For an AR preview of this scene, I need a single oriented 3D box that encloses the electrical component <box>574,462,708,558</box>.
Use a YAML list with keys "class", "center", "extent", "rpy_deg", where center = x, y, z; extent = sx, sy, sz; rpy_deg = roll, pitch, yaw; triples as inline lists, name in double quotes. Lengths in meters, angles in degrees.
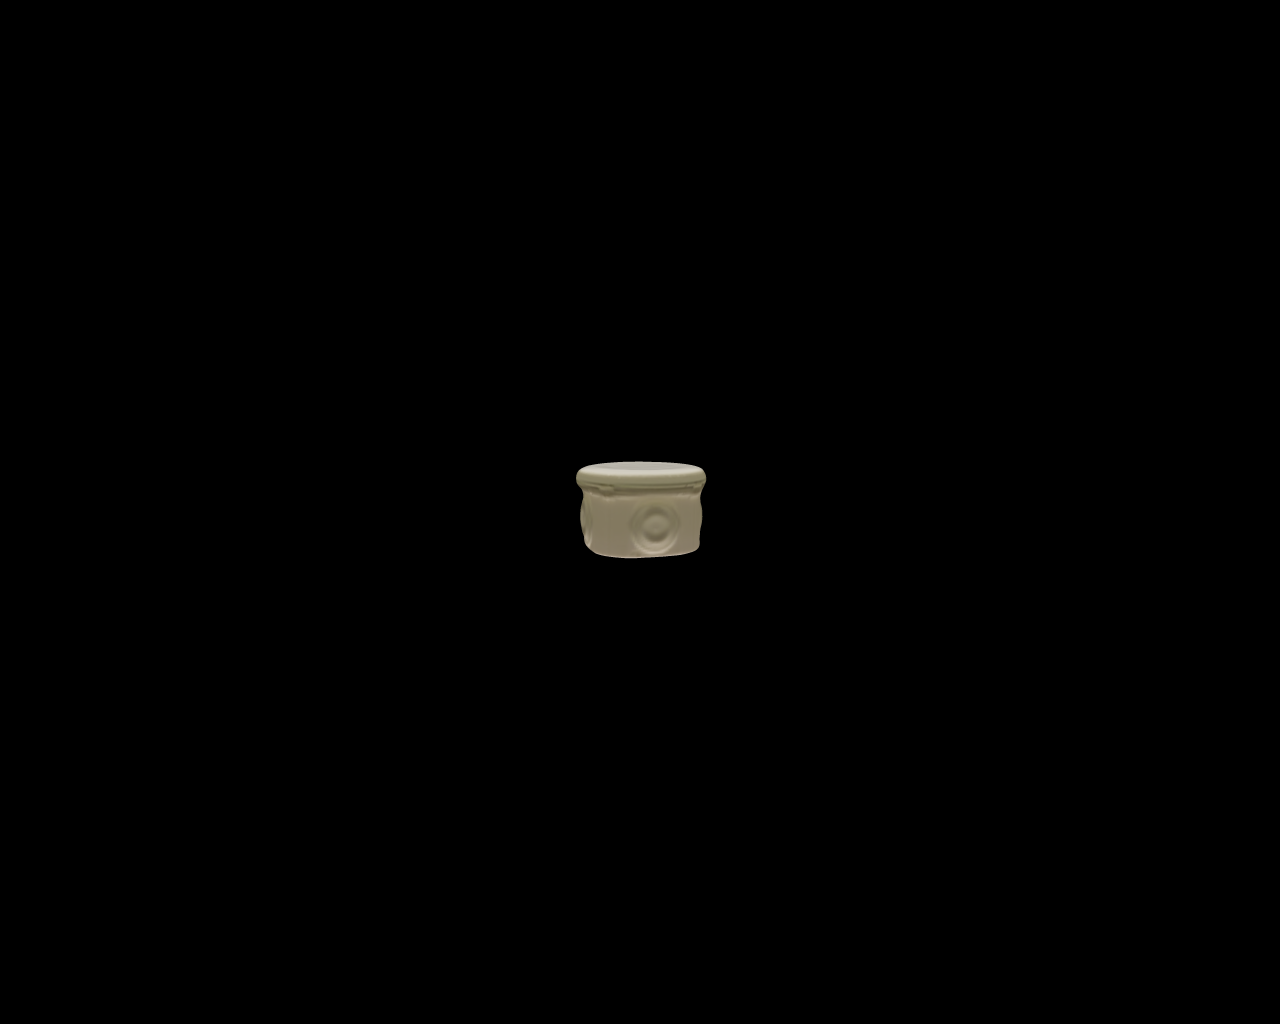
- class: "electrical component"
  center: [0.001, -0.003, 0.650]
  extent: [0.080, 0.051, 0.080]
  rpy_deg: [0, 7, 0]
